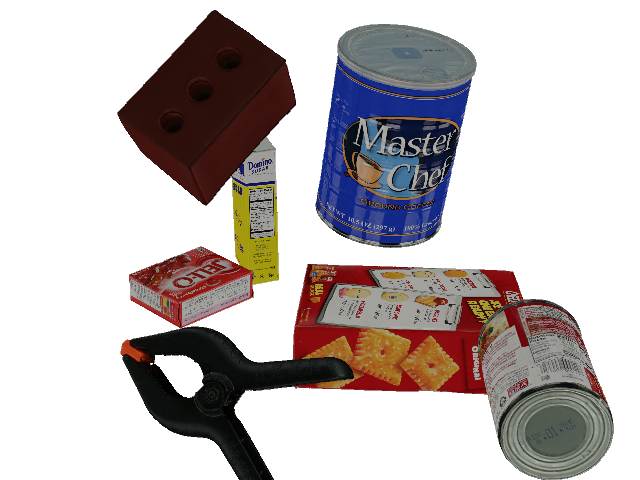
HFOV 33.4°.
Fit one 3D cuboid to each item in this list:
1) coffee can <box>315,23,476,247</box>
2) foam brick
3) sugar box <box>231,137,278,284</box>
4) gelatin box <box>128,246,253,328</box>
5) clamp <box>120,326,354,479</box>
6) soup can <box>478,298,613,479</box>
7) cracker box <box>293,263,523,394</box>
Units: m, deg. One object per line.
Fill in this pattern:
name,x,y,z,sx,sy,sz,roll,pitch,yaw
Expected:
coffee can,0.055,-0.081,0.817,0.102,0.140,0.103,6,33,-4
foam brick,-0.059,-0.069,0.563,0.053,0.078,0.051,37,-10,15
sugar box,-0.083,-0.044,1.327,0.048,0.176,0.093,-9,25,-13
gelatin box,-0.116,0.040,0.964,0.073,0.030,0.089,24,34,39
clamp,-0.070,0.122,0.766,0.172,0.120,0.039,15,-11,20
soup can,0.136,0.089,0.654,0.068,0.068,0.102,0,25,1
cracker box,0.086,0.084,1.023,0.213,0.072,0.164,2,19,3
